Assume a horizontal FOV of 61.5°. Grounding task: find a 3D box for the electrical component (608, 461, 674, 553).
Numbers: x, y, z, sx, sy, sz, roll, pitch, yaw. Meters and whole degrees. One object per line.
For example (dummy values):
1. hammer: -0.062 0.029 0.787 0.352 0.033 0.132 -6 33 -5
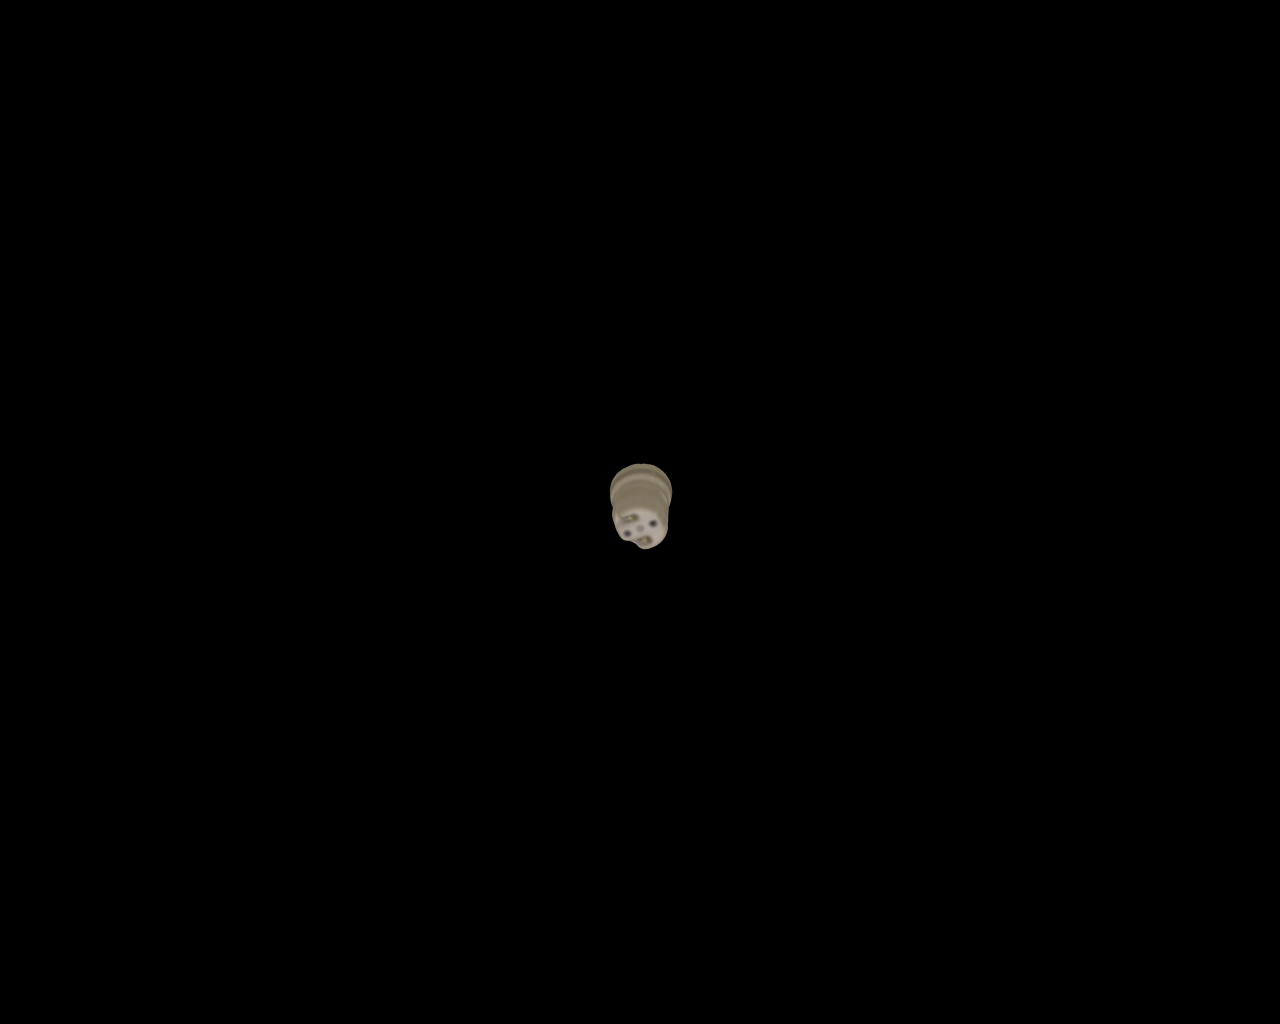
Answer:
1. electrical component: 0.001 -0.003 0.650 0.040 0.040 0.046 0 34 0
